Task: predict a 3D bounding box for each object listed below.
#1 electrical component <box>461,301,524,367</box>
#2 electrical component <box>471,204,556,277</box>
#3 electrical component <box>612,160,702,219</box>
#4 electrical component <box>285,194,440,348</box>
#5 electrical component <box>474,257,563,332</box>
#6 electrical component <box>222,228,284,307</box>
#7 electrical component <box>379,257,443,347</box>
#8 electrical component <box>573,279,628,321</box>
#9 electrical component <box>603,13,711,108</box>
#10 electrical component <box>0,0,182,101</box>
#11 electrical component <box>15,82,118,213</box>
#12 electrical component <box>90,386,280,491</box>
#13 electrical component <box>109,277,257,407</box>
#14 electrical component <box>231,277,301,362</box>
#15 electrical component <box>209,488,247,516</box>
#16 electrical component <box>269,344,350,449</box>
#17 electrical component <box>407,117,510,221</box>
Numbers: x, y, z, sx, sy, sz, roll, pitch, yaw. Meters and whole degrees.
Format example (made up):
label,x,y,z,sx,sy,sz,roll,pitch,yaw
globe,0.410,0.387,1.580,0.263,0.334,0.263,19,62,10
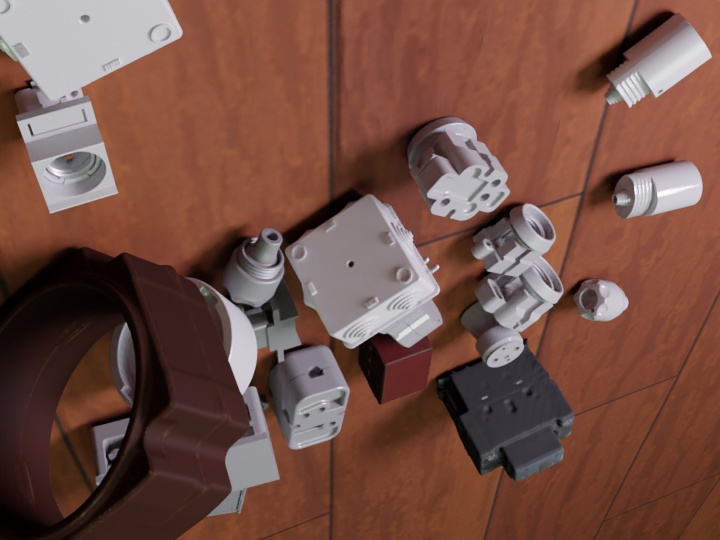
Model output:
label,x,y,z,sx,sy,sz,roll,pitch,yaw
electrical component,0.131,0.062,1.062,0.045,0.055,0.045,-19,147,-13
electrical component,0.139,-0.026,0.954,0.066,0.048,0.055,10,140,-44
electrical component,0.266,-0.072,0.983,0.081,0.043,0.043,-13,145,-21
electrical component,0.000,0.000,0.840,0.100,0.099,0.048,-33,160,9
electrical component,0.154,0.018,1.017,0.057,0.058,0.078,-40,146,25
electrical component,-0.078,-0.005,0.826,0.043,0.043,0.062,-3,140,-34
electrical component,0.035,0.014,0.926,0.074,0.052,0.138,-37,146,15
electrical component,0.256,0.032,1.124,0.062,0.043,0.043,7,134,-44
electrical component,0.225,-0.157,0.833,0.081,0.043,0.043,-37,147,15
electrical component,-0.151,-0.146,0.567,0.100,0.048,0.099,-27,148,-1
electrical component,-0.175,-0.076,0.635,0.042,0.063,0.081,-17,146,-13
electrical component,-0.156,0.162,0.967,0.150,0.061,0.089,-14,146,-6
electrical component,-0.131,0.065,0.831,0.108,0.108,0.060,-34,153,11
electrical component,-0.086,0.043,0.890,0.064,0.042,0.081,-16,146,-11
electrical component,-0.164,0.203,1.047,0.096,0.061,0.061,-5,143,-19
electrical component,-0.049,0.115,1.001,0.054,0.059,0.095,-14,145,-20
electrical component,0.071,-0.078,0.818,0.078,0.057,0.058,9,133,-44
